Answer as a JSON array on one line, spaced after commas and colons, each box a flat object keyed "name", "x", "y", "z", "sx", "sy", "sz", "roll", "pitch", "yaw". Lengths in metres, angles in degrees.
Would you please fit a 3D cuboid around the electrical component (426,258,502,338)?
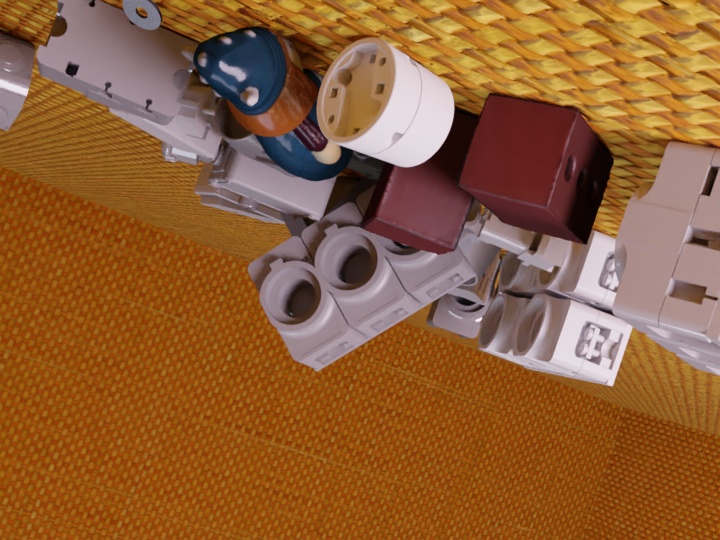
[{"name": "electrical component", "x": 0.109, "y": 0.023, "z": 1.126, "sx": 0.050, "sy": 0.089, "sz": 0.056, "roll": 20, "pitch": 175, "yaw": -3}]

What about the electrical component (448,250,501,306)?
[{"name": "electrical component", "x": 0.104, "y": -0.005, "z": 1.045, "sx": 0.050, "sy": 0.055, "sz": 0.089, "roll": 18, "pitch": 175, "yaw": 17}]

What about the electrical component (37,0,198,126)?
[{"name": "electrical component", "x": -0.152, "y": -0.131, "z": 0.677, "sx": 0.089, "sy": 0.050, "sz": 0.056, "roll": 22, "pitch": 175, "yaw": -15}]

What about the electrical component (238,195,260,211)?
[{"name": "electrical component", "x": -0.084, "y": -0.081, "z": 0.900, "sx": 0.043, "sy": 0.062, "sz": 0.043, "roll": 20, "pitch": 175, "yaw": 2}]

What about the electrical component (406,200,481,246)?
[{"name": "electrical component", "x": 0.051, "y": -0.044, "z": 0.763, "sx": 0.055, "sy": 0.045, "sz": 0.045, "roll": -19, "pitch": 149, "yaw": 39}]

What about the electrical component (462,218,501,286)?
[{"name": "electrical component", "x": 0.077, "y": -0.031, "z": 0.954, "sx": 0.099, "sy": 0.064, "sz": 0.099, "roll": 28, "pitch": 166, "yaw": 8}]

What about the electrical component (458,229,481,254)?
[{"name": "electrical component", "x": 0.059, "y": -0.029, "z": 0.882, "sx": 0.064, "sy": 0.081, "sz": 0.042, "roll": 42, "pitch": -178, "yaw": 17}]

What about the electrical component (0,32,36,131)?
[{"name": "electrical component", "x": -0.295, "y": -0.153, "z": 0.852, "sx": 0.051, "sy": 0.080, "sz": 0.080, "roll": 16, "pitch": 178, "yaw": -30}]

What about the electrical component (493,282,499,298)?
[{"name": "electrical component", "x": 0.163, "y": 0.018, "z": 1.073, "sx": 0.047, "sy": 0.055, "sz": 0.055, "roll": 23, "pitch": 175, "yaw": 2}]

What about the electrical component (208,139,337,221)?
[{"name": "electrical component", "x": -0.070, "y": -0.083, "z": 0.828, "sx": 0.096, "sy": 0.061, "sz": 0.062, "roll": 22, "pitch": 175, "yaw": -22}]

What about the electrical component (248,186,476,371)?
[{"name": "electrical component", "x": 0.000, "y": 0.000, "z": 0.835, "sx": 0.089, "sy": 0.150, "sz": 0.062, "roll": 61, "pitch": -172, "yaw": 19}]

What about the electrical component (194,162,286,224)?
[{"name": "electrical component", "x": -0.101, "y": -0.077, "z": 1.024, "sx": 0.096, "sy": 0.061, "sz": 0.062, "roll": 22, "pitch": 175, "yaw": -27}]

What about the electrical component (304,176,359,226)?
[{"name": "electrical component", "x": -0.009, "y": -0.031, "z": 0.947, "sx": 0.064, "sy": 0.099, "sz": 0.099, "roll": 24, "pitch": 178, "yaw": 29}]

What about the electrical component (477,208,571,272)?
[{"name": "electrical component", "x": 0.119, "y": -0.031, "z": 0.769, "sx": 0.064, "sy": 0.042, "sz": 0.081, "roll": 23, "pitch": 175, "yaw": 3}]

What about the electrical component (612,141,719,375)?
[{"name": "electrical component", "x": 0.191, "y": 0.003, "z": 0.560, "sx": 0.062, "sy": 0.089, "sz": 0.150, "roll": 17, "pitch": 175, "yaw": 36}]

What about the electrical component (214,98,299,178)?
[{"name": "electrical component", "x": -0.046, "y": -0.092, "z": 0.734, "sx": 0.079, "sy": 0.043, "sz": 0.077, "roll": 17, "pitch": 175, "yaw": 32}]

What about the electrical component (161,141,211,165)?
[{"name": "electrical component", "x": -0.134, "y": -0.109, "z": 0.908, "sx": 0.062, "sy": 0.048, "sz": 0.048, "roll": 14, "pitch": 176, "yaw": -7}]

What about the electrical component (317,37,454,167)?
[{"name": "electrical component", "x": 0.014, "y": -0.082, "z": 0.541, "sx": 0.047, "sy": 0.055, "sz": 0.055, "roll": 19, "pitch": 177, "yaw": -42}]

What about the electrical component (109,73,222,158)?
[{"name": "electrical component", "x": -0.118, "y": -0.113, "z": 0.764, "sx": 0.076, "sy": 0.047, "sz": 0.083, "roll": 17, "pitch": 175, "yaw": 30}]

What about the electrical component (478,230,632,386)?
[{"name": "electrical component", "x": 0.159, "y": 0.028, "z": 0.883, "sx": 0.060, "sy": 0.105, "sz": 0.186, "roll": 21, "pitch": 175, "yaw": -10}]
